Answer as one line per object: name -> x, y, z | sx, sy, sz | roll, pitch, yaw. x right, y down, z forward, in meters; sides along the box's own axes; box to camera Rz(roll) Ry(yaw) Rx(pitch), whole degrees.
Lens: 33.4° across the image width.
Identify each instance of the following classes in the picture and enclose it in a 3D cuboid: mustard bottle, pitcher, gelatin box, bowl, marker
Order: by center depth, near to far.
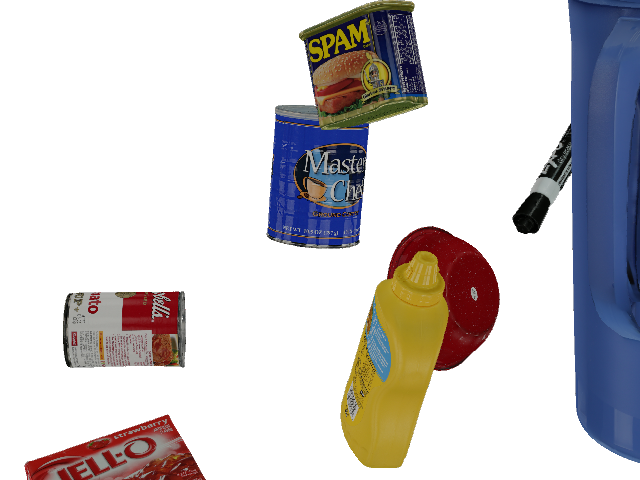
pitcher -> 0.183, -0.008, 0.538 | 0.149, 0.243, 0.145 | -4, 18, -6
gelatin box -> -0.114, 0.140, 0.599 | 0.089, 0.030, 0.073 | -16, 28, -20
marker -> 0.163, -0.049, 0.727 | 0.020, 0.121, 0.020 | 26, -31, 17
mustard bottle -> 0.063, 0.089, 0.871 | 0.058, 0.192, 0.096 | 5, 36, -11
bowl -> 0.147, 0.061, 1.170 | 0.161, 0.162, 0.055 | 0, -8, -43

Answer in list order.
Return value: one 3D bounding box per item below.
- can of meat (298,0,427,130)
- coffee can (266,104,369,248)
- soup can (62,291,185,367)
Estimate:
can of meat -> 0.036, -0.143, 0.884 | 0.102, 0.084, 0.057 | -12, -3, 44
coffee can -> -0.003, -0.070, 1.148 | 0.103, 0.140, 0.103 | 4, 12, -1
soup can -> -0.172, 0.079, 0.947 | 0.102, 0.068, 0.068 | 0, 0, -4
